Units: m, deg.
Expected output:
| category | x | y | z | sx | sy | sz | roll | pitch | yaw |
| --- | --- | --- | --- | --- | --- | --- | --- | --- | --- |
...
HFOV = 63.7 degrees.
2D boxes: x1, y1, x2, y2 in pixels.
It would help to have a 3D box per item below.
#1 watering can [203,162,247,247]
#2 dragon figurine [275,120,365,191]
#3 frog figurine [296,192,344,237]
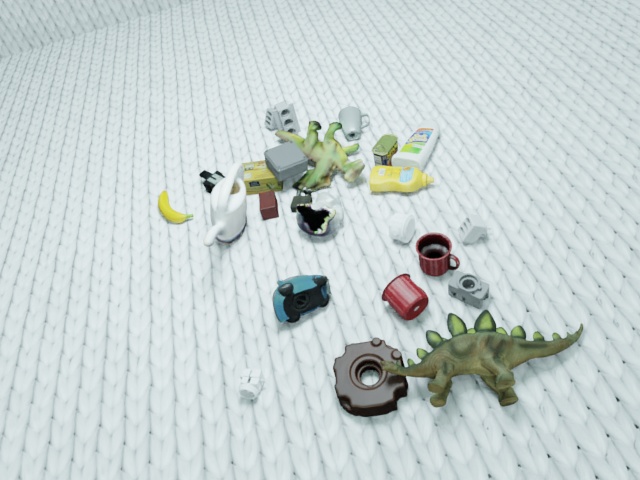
| category | x | y | z | sx | sy | sz | roll | pitch | yaw |
| --- | --- | --- | --- | --- | --- | --- | --- | --- | --- |
| watering can | -0.278 | -0.069 | 1.502 | 0.104 | 0.219 | 0.356 | 11 | 50 | 1 |
| dragon figurine | -0.021 | -0.266 | 1.703 | 0.411 | 0.120 | 0.247 | 7 | 58 | 32 |
| frog figurine | 0.005 | -0.077 | 1.533 | 0.137 | 0.122 | 0.161 | -11 | 11 | 16 |
